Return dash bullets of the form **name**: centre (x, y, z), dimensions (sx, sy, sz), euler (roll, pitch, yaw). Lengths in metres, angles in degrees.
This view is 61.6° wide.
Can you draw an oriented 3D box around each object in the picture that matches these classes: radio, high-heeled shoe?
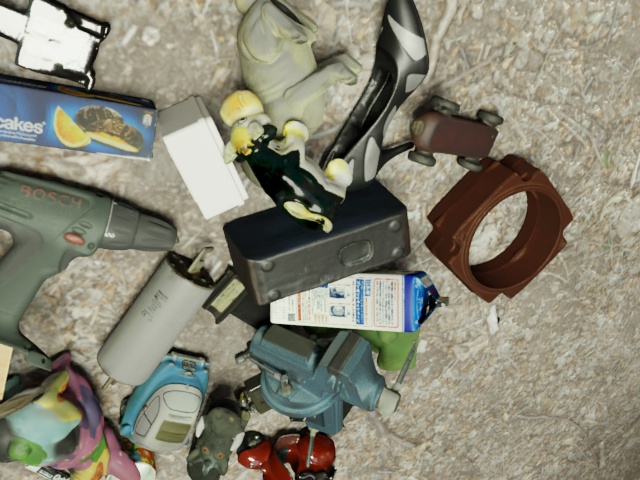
- **radio**: centre (-0.001, -0.002, 0.710), dimensions (0.230, 0.131, 0.073), euler (-19, 120, -13)
- **high-heeled shoe**: centre (0.054, -0.177, 0.668), dimensions (0.145, 0.086, 0.248), euler (-20, 127, -13)

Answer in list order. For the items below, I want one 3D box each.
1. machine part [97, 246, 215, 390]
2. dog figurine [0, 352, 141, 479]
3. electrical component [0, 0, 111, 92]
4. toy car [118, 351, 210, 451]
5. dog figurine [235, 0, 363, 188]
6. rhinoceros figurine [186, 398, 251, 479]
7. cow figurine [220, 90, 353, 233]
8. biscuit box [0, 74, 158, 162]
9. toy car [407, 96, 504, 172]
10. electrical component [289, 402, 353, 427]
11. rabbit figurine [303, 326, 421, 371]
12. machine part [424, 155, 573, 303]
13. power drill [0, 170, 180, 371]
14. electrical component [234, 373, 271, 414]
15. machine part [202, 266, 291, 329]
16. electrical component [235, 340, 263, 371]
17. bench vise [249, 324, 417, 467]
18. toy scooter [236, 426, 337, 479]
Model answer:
- **machine part**: centre (-0.216, 0.105, 0.709), dimensions (0.079, 0.079, 0.243), euler (32, 102, -32)
- **dog figurine**: centre (-0.323, 0.267, 0.696), dimensions (0.108, 0.192, 0.219), euler (-29, 109, -10)
- **electrical component**: centre (-0.279, -0.205, 0.538), dimensions (0.119, 0.048, 0.074), euler (13, 110, -27)
- **toy car**: centre (-0.215, 0.245, 0.769), dimensions (0.109, 0.103, 0.161), euler (24, 107, -32)
- **dog figurine**: centre (-0.065, -0.166, 0.628), dimensions (0.172, 0.121, 0.190), euler (44, 115, -1)
- **rhinoceros figurine**: centre (-0.157, 0.295, 0.788), dimensions (0.073, 0.112, 0.190), euler (26, 131, 0)
- **cow figurine**: centre (-0.045, -0.079, 0.570), dimensions (0.167, 0.098, 0.068), euler (38, 130, -19)
- **biscuit box**: centre (-0.280, -0.132, 0.568), dimensions (0.202, 0.063, 0.059), euler (4, 113, -25)
- **toy car**: centre (0.188, -0.144, 0.742), dimensions (0.202, 0.053, 0.089), euler (-7, 120, -49)
- **electrical component**: centre (0.018, 0.240, 0.889), dimensions (0.115, 0.058, 0.134), euler (20, 106, -32)
- **rabbit figurine**: centre (0.062, 0.113, 0.811), dimensions (0.170, 0.121, 0.159), euler (6, 110, -9)
- **machine part**: centre (0.285, -0.014, 0.852), dimensions (0.201, 0.087, 0.200), euler (-46, 124, 6)
- **power drill**: centre (-0.292, 0.035, 0.596), dimensions (0.232, 0.086, 0.207), euler (25, 74, -25)
- **electrical component**: centre (-0.088, 0.244, 0.854), dimensions (0.102, 0.045, 0.078), euler (-21, 121, -11)
- **machine part**: centre (-0.102, 0.099, 0.779), dimensions (0.138, 0.039, 0.084), euler (37, 90, -31)
- **electrical component**: centre (-0.083, 0.177, 0.835), dimensions (0.094, 0.021, 0.063), euler (-26, 123, -9)
- **bench vise**: centre (0.009, 0.212, 0.759), dimensions (0.224, 0.129, 0.240), euler (11, 133, 14)
- **toy scooter**: centre (-0.042, 0.376, 0.889), dimensions (0.184, 0.135, 0.075), euler (9, 111, -28)
